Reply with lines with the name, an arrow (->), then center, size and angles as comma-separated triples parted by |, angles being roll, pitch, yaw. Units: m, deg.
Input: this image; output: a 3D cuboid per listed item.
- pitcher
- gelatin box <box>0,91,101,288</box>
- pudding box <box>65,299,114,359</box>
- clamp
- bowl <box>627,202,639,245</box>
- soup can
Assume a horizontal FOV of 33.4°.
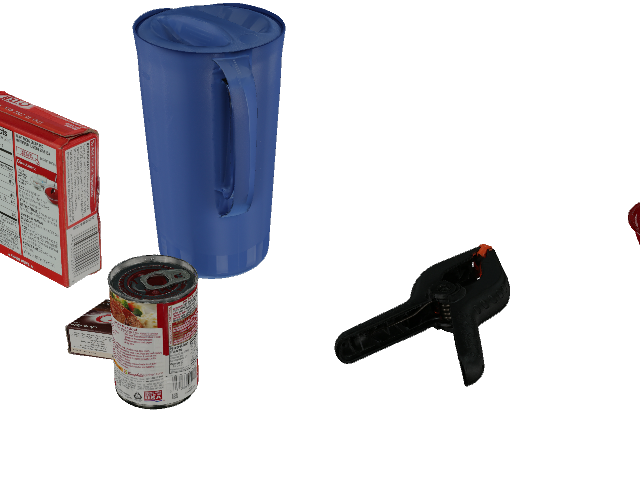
pitcher -> -0.097, -0.085, 0.980 | 0.145, 0.243, 0.149 | 13, 33, 19
gelatin box -> -0.155, -0.029, 0.582 | 0.073, 0.089, 0.030 | 23, 35, 28
pudding box -> -0.217, 0.103, 1.209 | 0.114, 0.039, 0.090 | 3, 17, 19
clamp -> 0.105, 0.057, 0.831 | 0.120, 0.039, 0.171 | 19, 42, 37
bowl -> 0.410, 0.005, 1.146 | 0.162, 0.055, 0.162 | -1, 26, 0
soup can -> -0.129, 0.072, 0.832 | 0.068, 0.102, 0.068 | 2, 29, -1
